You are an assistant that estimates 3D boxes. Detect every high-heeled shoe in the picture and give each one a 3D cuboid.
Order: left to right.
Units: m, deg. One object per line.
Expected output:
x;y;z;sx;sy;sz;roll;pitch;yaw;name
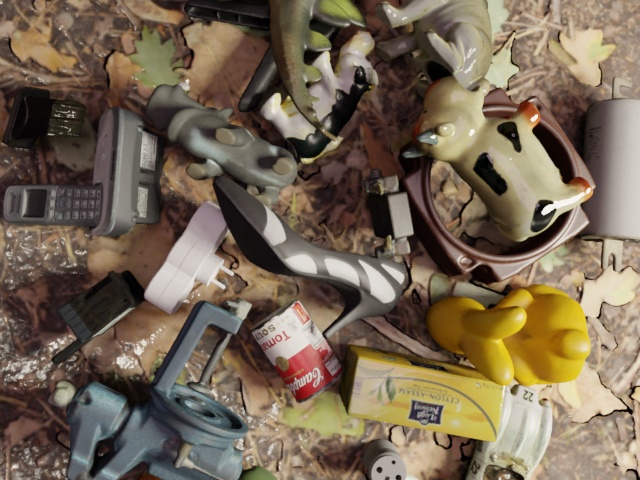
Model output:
-0.001;-0.002;0.622;0.145;0.086;0.248;-41;101;-27;high-heeled shoe

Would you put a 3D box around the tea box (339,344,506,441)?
0.113;0.174;0.625;0.170;0.098;0.068;12;86;-4;tea box

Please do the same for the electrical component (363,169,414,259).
0.076;-0.030;0.626;0.045;0.078;0.102;-12;102;-18;electrical component

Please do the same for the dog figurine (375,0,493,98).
0.181;-0.271;0.641;0.190;0.121;0.172;-42;85;-6;dog figurine

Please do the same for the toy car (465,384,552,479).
0.218;0.272;0.644;0.073;0.056;0.201;21;86;-2;toy car

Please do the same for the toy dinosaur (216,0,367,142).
-0.025;-0.330;0.621;0.199;0.105;0.471;7;73;-3;toy dinosaur

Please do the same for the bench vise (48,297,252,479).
-0.163;0.162;0.594;0.224;0.129;0.240;28;82;0;bench vise

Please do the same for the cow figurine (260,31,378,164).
0.017;-0.174;0.656;0.167;0.068;0.098;-41;95;-2;cow figurine

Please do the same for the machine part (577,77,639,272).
0.365;-0.083;0.665;0.079;0.079;0.243;6;87;-3;machine part

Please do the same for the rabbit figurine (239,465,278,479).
-0.087;0.346;0.595;0.159;0.121;0.170;33;71;6;rabbit figurine

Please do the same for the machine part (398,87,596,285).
0.206;-0.063;0.651;0.201;0.087;0.201;-32;87;-4;machine part

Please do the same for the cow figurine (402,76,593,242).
0.176;-0.087;0.570;0.127;0.085;0.195;-35;89;-11;cow figurine

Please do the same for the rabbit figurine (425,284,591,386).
0.207;0.113;0.621;0.173;0.162;0.121;11;98;15;rabbit figurine

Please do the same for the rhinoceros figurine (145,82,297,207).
-0.111;-0.116;0.627;0.190;0.112;0.073;28;120;-14;rhinoceros figurine

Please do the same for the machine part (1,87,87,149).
-0.324;-0.141;0.622;0.139;0.039;0.084;12;78;36;machine part

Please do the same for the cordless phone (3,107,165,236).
-0.286;-0.078;0.634;0.184;0.088;0.146;2;86;13;cordless phone

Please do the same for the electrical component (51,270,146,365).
-0.264;0.087;0.622;0.119;0.075;0.048;-37;90;-2;electrical component
